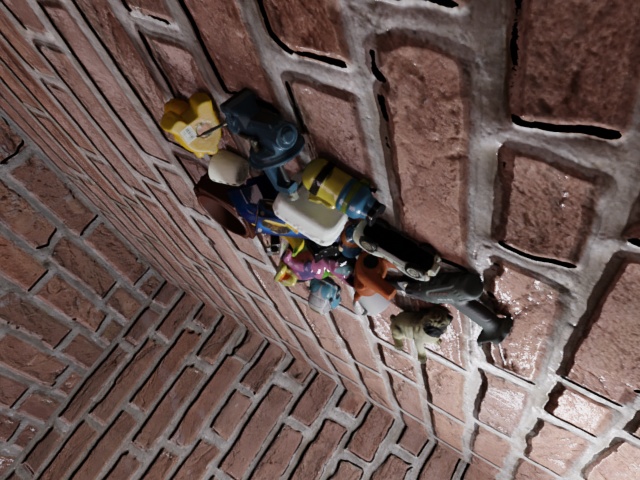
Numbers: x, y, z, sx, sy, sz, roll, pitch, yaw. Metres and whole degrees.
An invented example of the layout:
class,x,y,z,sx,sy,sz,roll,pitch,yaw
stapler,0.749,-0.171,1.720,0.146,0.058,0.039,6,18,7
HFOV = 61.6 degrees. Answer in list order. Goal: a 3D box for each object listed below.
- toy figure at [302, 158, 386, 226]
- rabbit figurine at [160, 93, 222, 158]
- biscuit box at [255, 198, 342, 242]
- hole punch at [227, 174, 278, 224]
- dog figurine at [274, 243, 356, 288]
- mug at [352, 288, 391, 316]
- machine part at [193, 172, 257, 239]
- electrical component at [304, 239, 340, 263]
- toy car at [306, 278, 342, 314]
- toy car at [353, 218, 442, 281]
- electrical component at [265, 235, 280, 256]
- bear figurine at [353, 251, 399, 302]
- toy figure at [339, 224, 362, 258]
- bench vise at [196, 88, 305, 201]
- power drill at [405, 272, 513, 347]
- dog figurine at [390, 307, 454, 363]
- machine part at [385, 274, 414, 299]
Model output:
class,x,y,z,sx,sy,sz,roll,pitch,yaw
toy figure,0.047,-0.102,1.093,0.180,0.082,0.089,34,149,18
rabbit figurine,-0.296,-0.274,1.250,0.173,0.122,0.162,37,175,40
biscuit box,-0.048,-0.044,1.257,0.203,0.059,0.062,6,139,-9
hole punch,-0.151,-0.095,1.311,0.142,0.092,0.115,-12,100,34
dog figurine,0.000,0.076,1.458,0.219,0.108,0.191,22,135,-3
mug,0.128,0.152,1.496,0.107,0.109,0.081,58,157,-19
machine part,-0.263,-0.100,1.577,0.201,0.087,0.201,30,158,17
electrical component,-0.003,-0.004,1.384,0.047,0.075,0.119,89,161,-54
toy car,0.006,0.189,1.765,0.109,0.103,0.161,29,157,20
toy car,0.168,0.019,1.174,0.202,0.073,0.056,30,156,14
electrical component,-0.144,0.003,1.605,0.045,0.102,0.078,-2,153,-9
bear figurine,0.142,0.099,1.329,0.132,0.120,0.195,26,159,18
toy figure,0.078,0.000,1.289,0.058,0.064,0.154,40,162,13
bench vise,-0.110,-0.182,1.102,0.224,0.129,0.240,13,142,39
power drill,0.322,0.150,1.229,0.207,0.086,0.232,45,156,-5
dog figurine,0.265,0.218,1.455,0.173,0.121,0.190,24,143,20
machine part,0.209,0.119,1.386,0.084,0.039,0.139,37,159,-27
